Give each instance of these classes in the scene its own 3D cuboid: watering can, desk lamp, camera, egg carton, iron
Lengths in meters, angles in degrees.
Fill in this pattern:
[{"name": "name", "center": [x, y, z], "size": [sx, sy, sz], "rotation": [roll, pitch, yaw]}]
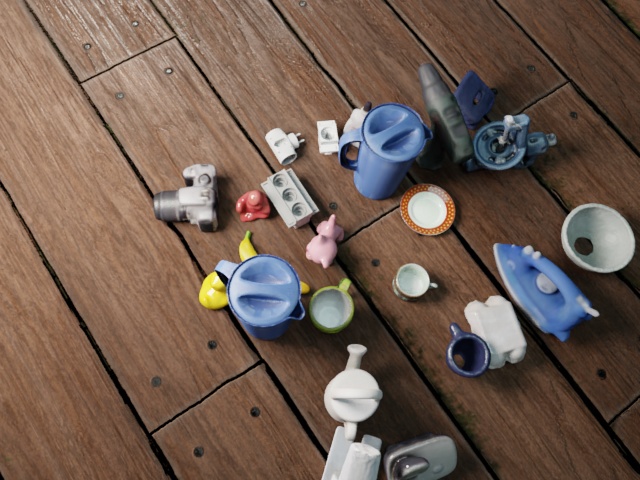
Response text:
[{"name": "watering can", "center": [0.064, 0.294, 1.111], "size": [0.101, 0.194, 0.173], "rotation": [-15, 73, -9]}, {"name": "desk lamp", "center": [0.055, 0.452, 1.046], "size": [0.118, 0.213, 0.203], "rotation": [16, 71, 1]}, {"name": "camera", "center": [-0.294, -0.095, 1.262], "size": [0.137, 0.101, 0.143], "rotation": [-3, 71, -6]}, {"name": "egg carton", "center": [0.378, 0.198, 1.236], "size": [0.107, 0.069, 0.150], "rotation": [-15, 73, -9]}, {"name": "iron", "center": [0.488, 0.088, 1.245], "size": [0.119, 0.141, 0.258], "rotation": [-36, 78, -15]}]

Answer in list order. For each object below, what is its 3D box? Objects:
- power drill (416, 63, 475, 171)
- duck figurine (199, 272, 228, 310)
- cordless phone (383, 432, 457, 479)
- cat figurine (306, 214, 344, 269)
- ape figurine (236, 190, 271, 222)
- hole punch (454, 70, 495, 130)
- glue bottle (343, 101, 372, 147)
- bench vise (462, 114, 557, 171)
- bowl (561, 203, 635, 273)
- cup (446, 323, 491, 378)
[{"name": "power drill", "center": [0.265, -0.259, 1.309], "size": [0.076, 0.208, 0.229], "rotation": [-24, 75, -12]}, {"name": "duck figurine", "center": [-0.213, 0.096, 1.212], "size": [0.077, 0.086, 0.105], "rotation": [40, 73, 9]}, {"name": "cordless phone", "center": [0.200, 0.422, 1.084], "size": [0.148, 0.185, 0.094], "rotation": [-19, 74, -11]}, {"name": "cat figurine", "center": [0.011, 0.004, 1.245], "size": [0.067, 0.118, 0.128], "rotation": [20, 71, 2]}, {"name": "ape figurine", "center": [-0.146, -0.082, 1.275], "size": [0.077, 0.092, 0.076], "rotation": [27, 71, 5]}, {"name": "hole punch", "center": [0.376, -0.346, 1.410], "size": [0.101, 0.091, 0.109], "rotation": [31, 72, 6]}, {"name": "glue bottle", "center": [0.098, -0.270, 1.317], "size": [0.078, 0.173, 0.037], "rotation": [23, 71, 4]}, {"name": "bench vise", "center": [0.445, -0.240, 1.312], "size": [0.207, 0.220, 0.121], "rotation": [-26, 75, -13]}, {"name": "bowl", "center": [0.627, 0.004, 1.321], "size": [0.167, 0.075, 0.167], "rotation": [2, 71, -4]}, {"name": "cup", "center": [0.293, 0.235, 1.203], "size": [0.092, 0.095, 0.117], "rotation": [-22, 74, -11]}]
